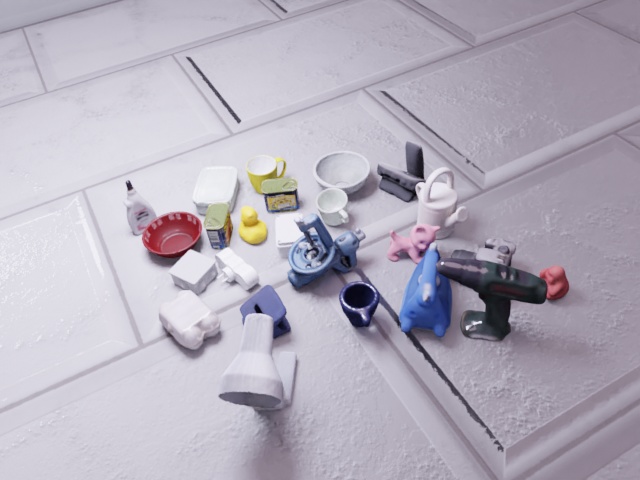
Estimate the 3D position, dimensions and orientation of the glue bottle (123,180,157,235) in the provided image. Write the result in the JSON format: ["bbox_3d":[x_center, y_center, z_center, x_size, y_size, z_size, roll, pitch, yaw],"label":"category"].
[{"bbox_3d":[-0.498,-0.094,1.557,0.078,0.173,0.037,-34,52,-24],"label":"glue bottle"}]

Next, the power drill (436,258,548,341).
[{"bbox_3d":[0.359,0.126,1.234,0.229,0.209,0.075,5,47,11],"label":"power drill"}]

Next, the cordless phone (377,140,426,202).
[{"bbox_3d":[0.230,-0.213,1.589,0.147,0.185,0.094,26,54,27],"label":"cordless phone"}]

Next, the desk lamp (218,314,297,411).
[{"bbox_3d":[-0.120,0.261,1.148,0.118,0.214,0.203,0,46,7],"label":"desk lamp"}]

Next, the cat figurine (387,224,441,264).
[{"bbox_3d":[0.234,-0.003,1.433,0.127,0.118,0.067,5,47,11],"label":"cat figurine"}]

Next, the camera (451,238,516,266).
[{"bbox_3d":[0.388,0.051,1.378,0.136,0.101,0.143,16,50,20],"label":"camera"}]

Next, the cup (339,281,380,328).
[{"bbox_3d":[0.094,0.165,1.302,0.092,0.095,0.117,-12,46,-6],"label":"cup"}]

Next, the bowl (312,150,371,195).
[{"bbox_3d":[0.063,-0.181,1.652,0.167,0.075,0.167,-3,46,3],"label":"bowl"}]

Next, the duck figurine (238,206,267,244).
[{"bbox_3d":[-0.185,-0.048,1.541,0.077,0.086,0.104,-21,48,-14],"label":"duck figurine"}]

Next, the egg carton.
[{"bbox_3d":[-0.307,0.186,1.340,0.107,0.069,0.149,-37,54,-27],"label":"egg carton"}]

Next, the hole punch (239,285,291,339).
[{"bbox_3d":[-0.130,0.174,1.318,0.101,0.091,0.108,-24,48,-16],"label":"hole punch"}]

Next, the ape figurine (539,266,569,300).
[{"bbox_3d":[0.542,0.093,1.328,0.076,0.092,0.078,11,48,16],"label":"ape figurine"}]

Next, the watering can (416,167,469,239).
[{"bbox_3d":[0.309,-0.099,1.466,0.172,0.194,0.101,25,54,27],"label":"watering can"}]

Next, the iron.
[{"bbox_3d":[0.252,0.091,1.325,0.118,0.142,0.258,6,47,12],"label":"iron"}]

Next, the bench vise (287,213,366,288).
[{"bbox_3d":[0.005,-0.001,1.384,0.208,0.220,0.121,-37,53,-26],"label":"bench vise"}]
